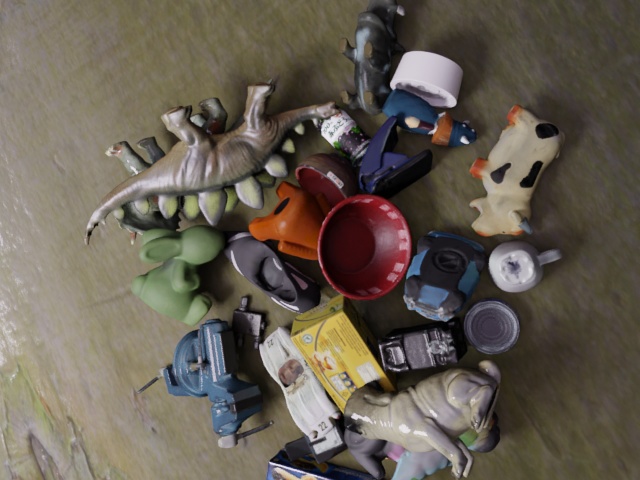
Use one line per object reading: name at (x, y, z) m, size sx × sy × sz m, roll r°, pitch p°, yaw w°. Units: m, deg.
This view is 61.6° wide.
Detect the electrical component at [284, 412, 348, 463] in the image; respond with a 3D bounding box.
electrical component at (0.002, 0.342, 0.928) m, size 0.119 × 0.047 × 0.075 m, roll -32°, pitch 79°, yaw 16°

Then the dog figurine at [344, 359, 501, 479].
dog figurine at (0.139, 0.221, 0.757) m, size 0.191 × 0.121 × 0.172 m, roll 21°, pitch 70°, yaw 28°

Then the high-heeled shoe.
high-heeled shoe at (-0.103, 0.049, 0.915) m, size 0.249 × 0.145 × 0.086 m, roll 26°, pitch 97°, yaw 16°

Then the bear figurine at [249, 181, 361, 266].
bear figurine at (0.000, -0.002, 0.904) m, size 0.195 × 0.132 × 0.120 m, roll 38°, pitch 77°, yaw -25°

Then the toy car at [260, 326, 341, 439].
toy car at (-0.036, 0.238, 0.915) m, size 0.073 × 0.056 × 0.202 m, roll -44°, pitch 55°, yaw 13°

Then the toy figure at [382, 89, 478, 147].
toy figure at (0.177, -0.189, 0.859) m, size 0.154 × 0.058 × 0.064 m, roll 26°, pitch 74°, yaw -7°

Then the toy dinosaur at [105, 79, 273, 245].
toy dinosaur at (-0.236, -0.128, 0.984) m, size 0.405 × 0.131 × 0.192 m, roll -24°, pitch 99°, yaw 10°

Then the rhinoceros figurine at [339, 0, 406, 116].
rhinoceros figurine at (0.092, -0.300, 0.874) m, size 0.073 × 0.112 × 0.190 m, roll 17°, pitch 110°, yaw 46°

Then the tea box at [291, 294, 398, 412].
tea box at (0.040, 0.179, 0.836) m, size 0.098 × 0.068 × 0.169 m, roll -27°, pitch 105°, yaw 13°

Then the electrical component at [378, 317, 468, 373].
electrical component at (0.162, 0.160, 0.829) m, size 0.115 × 0.134 × 0.058 m, roll -12°, pitch 85°, yaw 20°

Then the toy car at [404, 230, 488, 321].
toy car at (0.190, 0.070, 0.834) m, size 0.109 × 0.102 × 0.162 m, roll 16°, pitch 50°, yaw 18°

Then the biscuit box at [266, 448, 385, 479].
biscuit box at (0.009, 0.420, 0.918) m, size 0.203 × 0.059 × 0.062 m, roll 7°, pitch 92°, yaw 18°

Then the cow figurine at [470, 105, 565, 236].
cow figurine at (0.297, -0.091, 0.817) m, size 0.127 × 0.085 × 0.195 m, roll 35°, pitch 100°, yaw 22°

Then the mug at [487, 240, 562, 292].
mug at (0.303, 0.039, 0.798) m, size 0.110 × 0.107 × 0.080 m, roll -14°, pitch 87°, yaw 20°

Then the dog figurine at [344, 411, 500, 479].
dog figurine at (0.168, 0.286, 0.845) m, size 0.192 × 0.108 × 0.219 m, roll 41°, pitch 98°, yaw 17°

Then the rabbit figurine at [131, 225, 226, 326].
rabbit figurine at (-0.247, 0.038, 0.958) m, size 0.159 × 0.121 × 0.170 m, roll 31°, pitch 98°, yaw -26°

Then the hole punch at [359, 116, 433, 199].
hole punch at (0.107, -0.123, 0.857) m, size 0.116 × 0.142 × 0.092 m, roll -36°, pitch 80°, yaw 1°

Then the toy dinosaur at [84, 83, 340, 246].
toy dinosaur at (-0.188, -0.126, 0.884) m, size 0.472 × 0.105 × 0.198 m, roll -18°, pitch 107°, yaw 1°

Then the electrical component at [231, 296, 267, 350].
electrical component at (-0.129, 0.152, 0.988) m, size 0.063 × 0.021 × 0.094 m, roll 6°, pitch 90°, yaw 18°

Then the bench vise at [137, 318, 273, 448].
bench vise at (-0.210, 0.258, 0.970) m, size 0.241 × 0.129 × 0.223 m, roll -13°, pitch 95°, yaw 39°
